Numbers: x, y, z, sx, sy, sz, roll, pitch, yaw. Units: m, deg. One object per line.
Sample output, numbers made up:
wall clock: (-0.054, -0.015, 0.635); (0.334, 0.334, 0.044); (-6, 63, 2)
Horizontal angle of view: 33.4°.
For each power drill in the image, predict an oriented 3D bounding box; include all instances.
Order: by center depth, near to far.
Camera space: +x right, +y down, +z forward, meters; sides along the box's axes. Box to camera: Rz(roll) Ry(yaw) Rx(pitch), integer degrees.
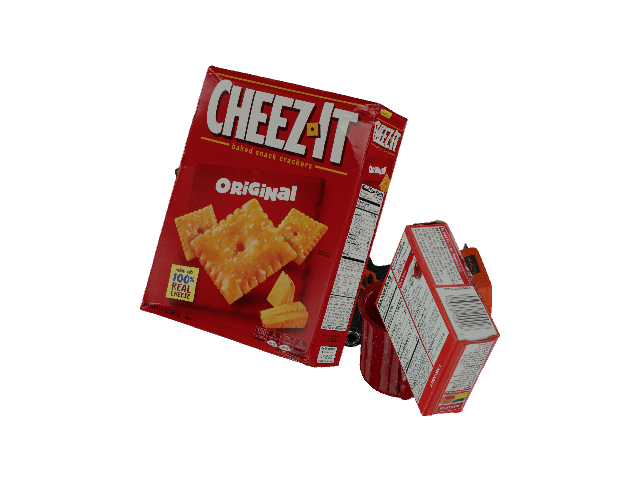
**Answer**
power drill: (0.097, 0.060, 1.221); (0.187, 0.057, 0.184); (-1, 28, -1)

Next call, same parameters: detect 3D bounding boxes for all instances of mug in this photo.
mug: (0.080, 0.100, 0.994); (0.093, 0.081, 0.117); (1, 33, -2)

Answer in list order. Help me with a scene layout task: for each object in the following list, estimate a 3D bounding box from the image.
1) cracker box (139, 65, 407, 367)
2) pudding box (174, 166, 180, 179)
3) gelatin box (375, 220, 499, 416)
cracker box: (-0.040, -0.021, 0.874); (0.164, 0.214, 0.072); (16, 1, 24)
pudding box: (-0.107, -0.080, 1.293); (0.090, 0.039, 0.113); (19, 39, 26)
gelatin box: (0.066, 0.045, 0.621); (0.030, 0.089, 0.073); (-4, -42, -19)
